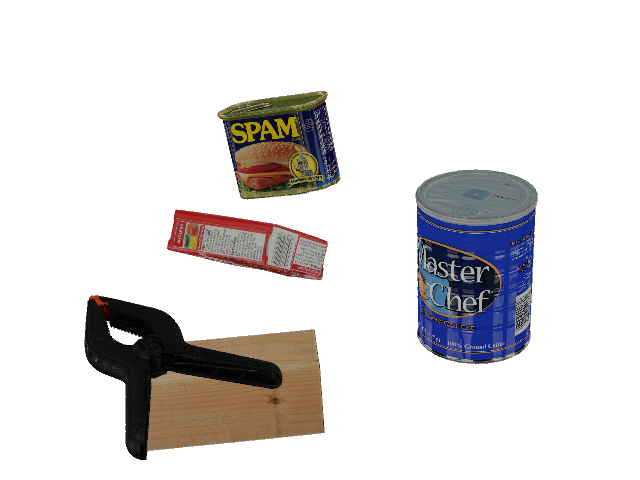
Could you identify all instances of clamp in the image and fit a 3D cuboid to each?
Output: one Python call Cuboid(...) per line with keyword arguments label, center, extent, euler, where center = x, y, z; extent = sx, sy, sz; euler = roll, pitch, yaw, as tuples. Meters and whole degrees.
Cuboid(label="clamp", center=(-0.148, 0.110, 1.008), extent=(0.164, 0.036, 0.210), euler=(-18, 40, -31))

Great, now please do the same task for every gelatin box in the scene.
Cuboid(label="gelatin box", center=(-0.046, 0.004, 0.702), extent=(0.073, 0.030, 0.089), euler=(9, -4, 24))

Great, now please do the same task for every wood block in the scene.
Cuboid(label="wood block", center=(-0.103, 0.167, 1.195), extent=(0.206, 0.091, 0.090), euler=(-5, 23, -2))

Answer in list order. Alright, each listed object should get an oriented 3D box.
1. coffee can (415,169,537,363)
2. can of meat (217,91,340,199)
Cuboid(label="coffee can", center=(0.135, 0.022, 0.935), extent=(0.103, 0.140, 0.103), euler=(-3, 26, 1))
Cuboid(label="can of meat", center=(-0.037, -0.088, 0.994), extent=(0.102, 0.084, 0.057), euler=(-4, 19, 25))
